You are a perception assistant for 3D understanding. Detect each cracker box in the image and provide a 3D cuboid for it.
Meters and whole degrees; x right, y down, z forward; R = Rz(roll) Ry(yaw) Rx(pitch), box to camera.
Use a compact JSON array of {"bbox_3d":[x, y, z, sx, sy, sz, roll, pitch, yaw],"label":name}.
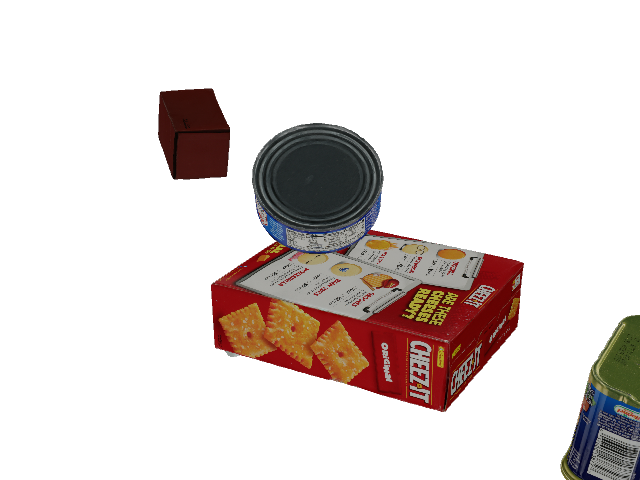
[{"bbox_3d":[0.041,0.056,0.898,0.214,0.072,0.163,13,27,27],"label":"cracker box"}]

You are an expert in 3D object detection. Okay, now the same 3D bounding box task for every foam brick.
[{"bbox_3d":[-0.118,-0.099,0.986,0.053,0.051,0.078,-5,37,-17],"label":"foam brick"}]

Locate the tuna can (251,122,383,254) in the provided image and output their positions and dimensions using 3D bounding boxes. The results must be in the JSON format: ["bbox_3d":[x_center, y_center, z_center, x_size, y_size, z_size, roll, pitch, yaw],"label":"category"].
[{"bbox_3d":[-0.002,-0.034,0.707,0.086,0.086,0.034,0,-32,1],"label":"tuna can"}]

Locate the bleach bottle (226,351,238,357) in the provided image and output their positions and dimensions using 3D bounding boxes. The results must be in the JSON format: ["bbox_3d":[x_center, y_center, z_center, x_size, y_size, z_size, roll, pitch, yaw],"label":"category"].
[{"bbox_3d":[0.010,0.079,1.196,0.250,0.068,0.103,-19,35,-27],"label":"bleach bottle"}]

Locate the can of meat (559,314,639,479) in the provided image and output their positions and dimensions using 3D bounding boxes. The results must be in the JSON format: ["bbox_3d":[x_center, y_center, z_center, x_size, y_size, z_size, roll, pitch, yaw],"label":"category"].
[{"bbox_3d":[0.204,0.108,0.702,0.057,0.084,0.101,21,35,23],"label":"can of meat"}]
